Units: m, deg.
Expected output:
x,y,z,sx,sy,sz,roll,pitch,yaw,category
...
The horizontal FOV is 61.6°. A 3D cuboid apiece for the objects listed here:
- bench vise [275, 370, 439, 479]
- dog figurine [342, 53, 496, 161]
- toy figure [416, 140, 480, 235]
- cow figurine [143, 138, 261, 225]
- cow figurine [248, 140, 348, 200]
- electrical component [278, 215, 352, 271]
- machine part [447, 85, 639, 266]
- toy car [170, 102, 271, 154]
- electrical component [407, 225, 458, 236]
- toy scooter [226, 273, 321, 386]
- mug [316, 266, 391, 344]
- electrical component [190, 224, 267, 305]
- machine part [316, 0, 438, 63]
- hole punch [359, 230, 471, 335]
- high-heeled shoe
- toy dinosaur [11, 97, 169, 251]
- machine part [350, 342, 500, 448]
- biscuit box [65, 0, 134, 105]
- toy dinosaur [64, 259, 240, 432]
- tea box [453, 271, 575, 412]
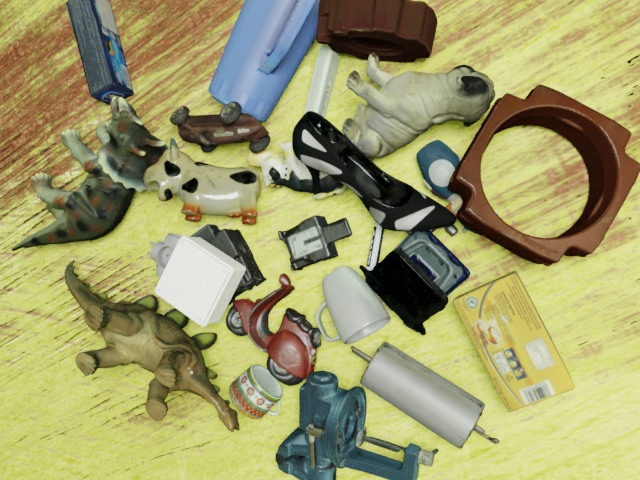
x,y,z,sx,sy,sz,roll,pitch,yaw,category
0.049,0.316,0.804,0.241,0.129,0.223,7,92,26,bench vise
0.141,-0.171,0.774,0.191,0.172,0.121,19,54,18,dog figurine
0.198,-0.073,0.789,0.154,0.058,0.064,58,141,10,toy figure
-0.196,-0.095,0.895,0.195,0.085,0.127,5,73,-3,cow figurine
-0.036,-0.111,0.871,0.168,0.068,0.098,-3,95,21,cow figurine
-0.002,-0.003,0.864,0.119,0.047,0.075,-25,81,18,electrical component
0.290,-0.082,0.713,0.201,0.087,0.201,30,88,4,machine part
-0.165,-0.177,0.874,0.202,0.089,0.053,11,64,42,toy car
0.160,-0.029,0.819,0.063,0.021,0.094,-47,74,13,electrical component
-0.062,0.136,0.871,0.184,0.075,0.135,40,102,21,toy scooter
0.041,0.102,0.836,0.109,0.080,0.107,-35,67,24,mug
-0.175,0.043,0.922,0.115,0.058,0.134,-35,78,14,electrical component
0.083,-0.302,0.777,0.180,0.179,0.056,10,96,20,machine part
0.143,0.054,0.793,0.142,0.092,0.115,44,143,4,hole punch
0.078,-0.100,0.758,0.249,0.086,0.145,14,137,14,high-heeled shoe
-0.412,-0.082,0.986,0.192,0.131,0.404,42,109,16,toy dinosaur
0.149,0.225,0.790,0.243,0.079,0.079,29,99,17,machine part
-0.415,-0.361,1.015,0.063,0.059,0.202,-19,82,18,biscuit box
-0.302,0.158,0.891,0.472,0.198,0.105,34,101,17,toy dinosaur
0.268,0.138,0.751,0.098,0.068,0.169,-26,80,18,tea box
